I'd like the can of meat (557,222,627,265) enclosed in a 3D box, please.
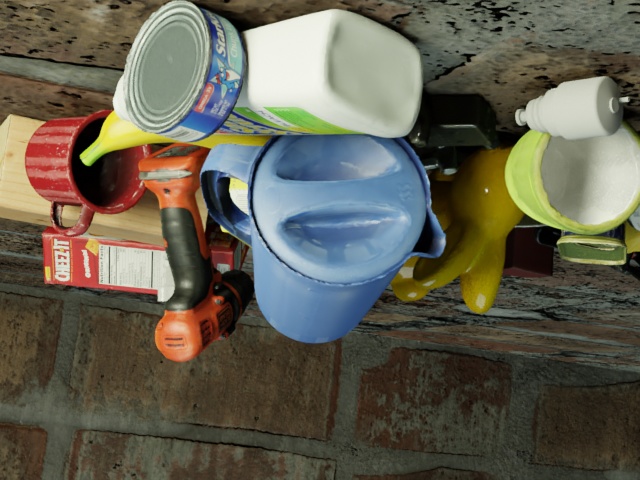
[{"bbox_3d":[0.239,-0.028,0.924,0.057,0.084,0.102,4,171,17],"label":"can of meat"}]

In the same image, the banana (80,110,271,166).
[{"bbox_3d":[-0.098,-0.087,0.898,0.197,0.037,0.070,5,139,-26],"label":"banana"}]

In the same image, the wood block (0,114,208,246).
[{"bbox_3d":[-0.222,-0.054,1.075,0.205,0.090,0.091,10,171,-24],"label":"wood block"}]

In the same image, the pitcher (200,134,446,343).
[{"bbox_3d":[-0.006,0.001,0.865,0.145,0.149,0.243,-22,165,-13],"label":"pitcher"}]

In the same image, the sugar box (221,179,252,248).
[{"bbox_3d":[-0.049,-0.037,1.048,0.048,0.093,0.176,3,171,16],"label":"sugar box"}]

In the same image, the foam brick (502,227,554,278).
[{"bbox_3d":[0.213,-0.001,1.127,0.051,0.078,0.053,9,171,-23],"label":"foam brick"}]

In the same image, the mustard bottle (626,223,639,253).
[{"bbox_3d":[0.349,-0.013,1.022,0.192,0.058,0.096,3,176,17],"label":"mustard bottle"}]

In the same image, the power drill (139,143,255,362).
[{"bbox_3d":[-0.110,0.002,1.005,0.057,0.188,0.184,-4,-166,15],"label":"power drill"}]

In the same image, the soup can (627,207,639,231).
[{"bbox_3d":[0.303,-0.041,0.856,0.102,0.068,0.068,0,168,38],"label":"soup can"}]

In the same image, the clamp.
[{"bbox_3d":[0.326,0.020,1.114,0.165,0.036,0.209,31,-163,25],"label":"clamp"}]

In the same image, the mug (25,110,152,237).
[{"bbox_3d":[-0.216,-0.059,0.970,0.082,0.117,0.093,5,171,43],"label":"mug"}]

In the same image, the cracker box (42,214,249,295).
[{"bbox_3d":[-0.194,0.002,1.239,0.213,0.072,0.164,5,-157,2],"label":"cracker box"}]

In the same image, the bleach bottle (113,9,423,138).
[{"bbox_3d":[-0.055,-0.104,0.747,0.251,0.068,0.102,0,169,45],"label":"bleach bottle"}]

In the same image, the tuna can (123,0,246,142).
[{"bbox_3d":[-0.086,-0.106,0.678,0.086,0.086,0.033,-3,168,44],"label":"tuna can"}]
